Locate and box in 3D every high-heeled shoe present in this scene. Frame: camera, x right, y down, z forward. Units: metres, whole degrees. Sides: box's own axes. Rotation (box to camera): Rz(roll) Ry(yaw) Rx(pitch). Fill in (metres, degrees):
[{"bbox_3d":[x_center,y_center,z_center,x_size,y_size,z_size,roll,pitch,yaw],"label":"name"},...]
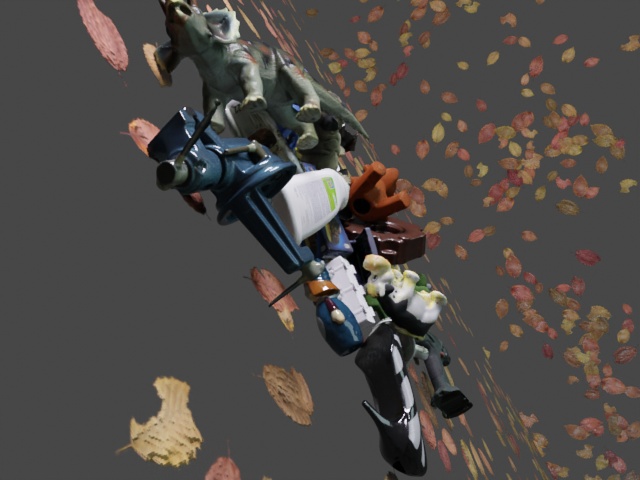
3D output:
[{"bbox_3d":[0.124,0.239,0.842,0.145,0.086,0.249,49,28,-11],"label":"high-heeled shoe"}]

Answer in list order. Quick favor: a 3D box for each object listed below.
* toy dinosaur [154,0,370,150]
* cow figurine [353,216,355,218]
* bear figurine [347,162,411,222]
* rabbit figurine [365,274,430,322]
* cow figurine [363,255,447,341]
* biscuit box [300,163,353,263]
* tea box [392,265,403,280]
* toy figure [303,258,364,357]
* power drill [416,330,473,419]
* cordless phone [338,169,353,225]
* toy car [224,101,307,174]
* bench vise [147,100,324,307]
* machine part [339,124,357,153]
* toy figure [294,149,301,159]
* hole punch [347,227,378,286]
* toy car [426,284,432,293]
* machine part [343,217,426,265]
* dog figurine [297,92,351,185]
[{"bbox_3d":[-0.090,-0.252,0.834,0.404,0.131,0.192,4,65,-48],"label":"toy dinosaur"},{"bbox_3d":[0.134,-0.048,1.340,0.194,0.127,0.085,94,-17,-50],"label":"cow figurine"},{"bbox_3d":[0.136,-0.117,1.165,0.120,0.132,0.196,51,37,-5],"label":"bear figurine"},{"bbox_3d":[0.170,0.137,1.126,0.121,0.159,0.170,55,-3,18],"label":"rabbit figurine"},{"bbox_3d":[0.129,0.098,0.913,0.167,0.098,0.068,34,-15,-17],"label":"cow figurine"},{"bbox_3d":[-0.013,-0.047,0.959,0.063,0.059,0.203,5,51,-42],"label":"biscuit box"},{"bbox_3d":[0.136,0.067,1.234,0.169,0.068,0.098,-3,73,-73],"label":"tea box"},{"bbox_3d":[0.014,0.098,0.811,0.058,0.064,0.154,-11,61,-34],"label":"toy figure"},{"bbox_3d":[0.287,0.310,1.274,0.231,0.086,0.207,46,24,-38],"label":"power drill"},{"bbox_3d":[0.052,-0.057,1.234,0.147,0.089,0.184,-88,156,-65],"label":"cordless phone"},{"bbox_3d":[-0.090,-0.155,0.917,0.201,0.073,0.056,59,11,-4],"label":"toy car"},{"bbox_3d":[-0.084,-0.046,0.636,0.240,0.129,0.223,52,11,4],"label":"bench vise"},{"bbox_3d":[0.033,-0.222,1.167,0.139,0.084,0.039,7,70,-59],"label":"machine part"},{"bbox_3d":[-0.017,-0.199,1.236,0.089,0.082,0.180,32,33,-21],"label":"toy figure"},{"bbox_3d":[0.072,0.045,1.007,0.115,0.092,0.142,39,34,-69],"label":"hole punch"},{"bbox_3d":[0.234,0.157,1.290,0.103,0.109,0.161,32,-5,24],"label":"toy car"},{"bbox_3d":[0.133,-0.005,1.126,0.179,0.179,0.056,-70,166,-71],"label":"machine part"},{"bbox_3d":[0.002,-0.167,1.027,0.190,0.121,0.172,94,-12,-70],"label":"dog figurine"}]
